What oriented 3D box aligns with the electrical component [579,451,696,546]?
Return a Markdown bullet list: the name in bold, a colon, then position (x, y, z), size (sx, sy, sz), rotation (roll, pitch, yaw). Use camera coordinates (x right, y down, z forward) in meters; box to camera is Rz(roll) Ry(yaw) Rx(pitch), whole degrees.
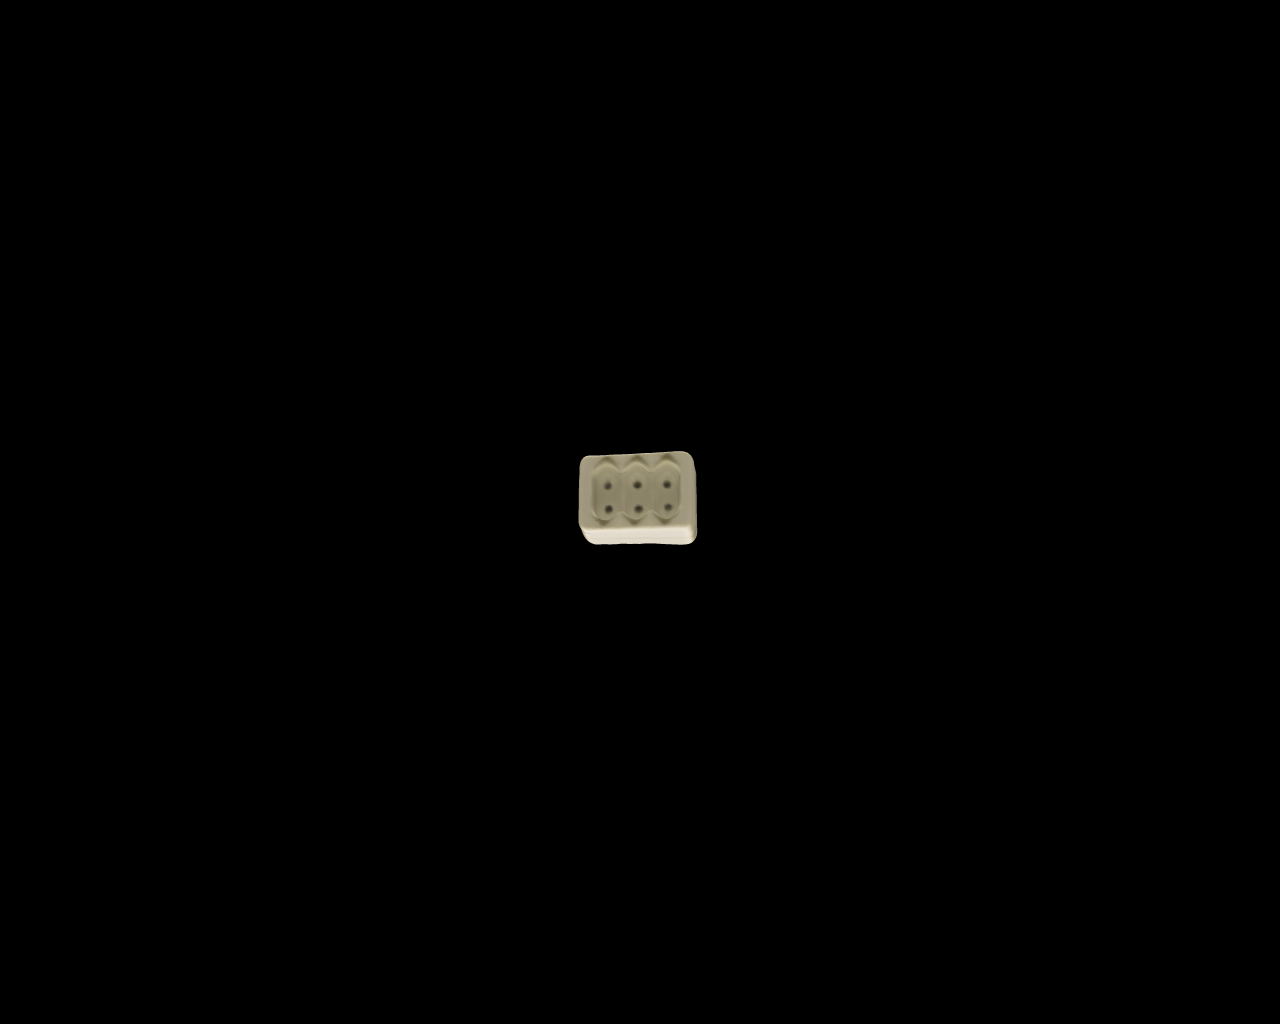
- **electrical component**: position (0.001, -0.003, 0.650), size (0.066, 0.047, 0.076), rotation (-1, -15, 5)
